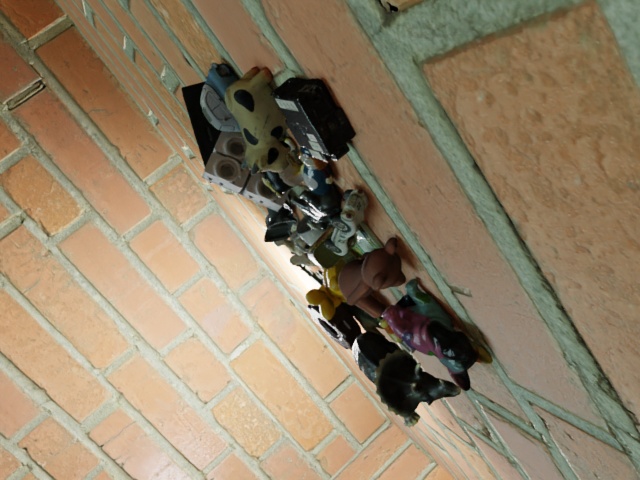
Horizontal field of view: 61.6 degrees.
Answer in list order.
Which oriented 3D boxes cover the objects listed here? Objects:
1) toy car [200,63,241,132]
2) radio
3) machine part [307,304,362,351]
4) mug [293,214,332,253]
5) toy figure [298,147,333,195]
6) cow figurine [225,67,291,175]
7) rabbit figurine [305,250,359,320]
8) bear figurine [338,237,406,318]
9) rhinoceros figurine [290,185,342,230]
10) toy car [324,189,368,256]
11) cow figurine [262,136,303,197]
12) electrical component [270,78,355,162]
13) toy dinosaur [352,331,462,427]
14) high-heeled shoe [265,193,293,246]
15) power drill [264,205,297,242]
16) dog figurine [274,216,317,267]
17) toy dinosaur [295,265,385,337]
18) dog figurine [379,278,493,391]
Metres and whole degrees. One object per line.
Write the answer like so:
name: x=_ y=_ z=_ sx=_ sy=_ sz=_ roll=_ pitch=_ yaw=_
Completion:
toy car: x=-0.198 y=-0.286 z=1.137 sx=0.161 sy=0.103 sz=0.109 roll=50 pitch=168 yaw=-12
radio: x=-0.260 y=-0.258 z=1.299 sx=0.131 sy=0.073 sz=0.229 roll=-112 pitch=8 yaw=-78
machine part: x=0.041 y=0.225 z=1.463 sx=0.179 sy=0.056 sz=0.179 roll=41 pitch=163 yaw=15
mug: x=-0.003 y=-0.004 z=1.301 sx=0.107 sy=0.109 sz=0.081 roll=45 pitch=-165 yaw=-25
toy figure: x=-0.007 y=-0.142 z=0.999 sx=0.064 sy=0.058 sz=0.154 roll=5 pitch=152 yaw=13
cow figurine: x=-0.113 y=-0.208 z=1.004 sx=0.086 sy=0.127 sz=0.194 roll=39 pitch=163 yaw=53
rabbit figurine: x=0.043 y=0.123 z=1.300 sx=0.122 sy=0.162 sz=0.173 roll=43 pitch=143 yaw=2
bear figurine: x=0.121 y=0.074 z=1.068 sx=0.132 sy=0.120 sz=0.196 roll=26 pitch=156 yaw=-18
rhinoceros figurine: x=0.001 y=-0.077 z=1.154 sx=0.112 sy=0.073 sz=0.190 roll=40 pitch=167 yaw=-4
toy car: x=0.052 y=-0.030 z=1.031 sx=0.056 sy=0.073 sz=0.201 roll=24 pitch=158 yaw=3
cow figurine: x=-0.099 y=-0.176 z=1.128 sx=0.167 sy=0.098 sz=0.068 roll=55 pitch=174 yaw=-24
electrical component: x=-0.008 y=-0.187 z=0.849 sx=0.134 sy=0.058 sz=0.115 roll=57 pitch=169 yaw=-32
toy dinosaur: x=0.142 y=0.274 z=1.207 sx=0.192 sy=0.131 sz=0.405 roll=52 pitch=171 yaw=-32
high-heeled shoe: x=-0.104 y=-0.054 z=1.505 sx=0.145 sy=0.086 sz=0.248 roll=-119 pitch=16 yaw=-51
power drill: x=-0.126 y=-0.102 z=1.337 sx=0.232 sy=0.086 sz=0.207 roll=122 pitch=139 yaw=-61
dog figurine: x=-0.026 y=0.026 z=1.549 sx=0.172 sy=0.121 sz=0.190 roll=49 pitch=-177 yaw=20
toy dinosaur: x=0.073 y=0.157 z=1.503 sx=0.472 sy=0.105 sz=0.198 roll=18 pitch=149 yaw=55
dog figurine: x=0.228 y=0.196 z=1.069 sx=0.219 sy=0.108 sz=0.191 roll=43 pitch=166 yaw=18
